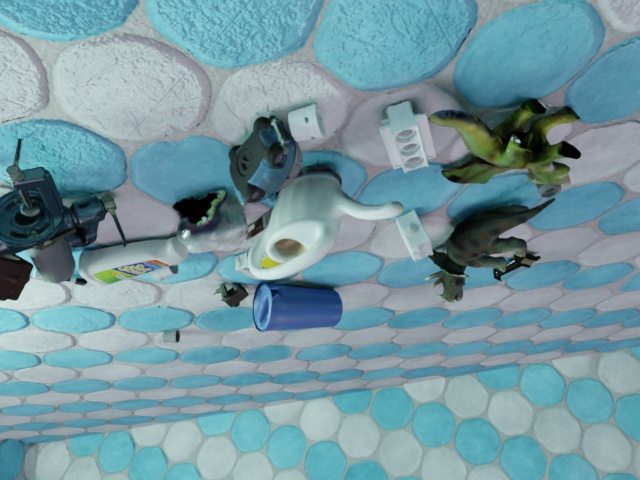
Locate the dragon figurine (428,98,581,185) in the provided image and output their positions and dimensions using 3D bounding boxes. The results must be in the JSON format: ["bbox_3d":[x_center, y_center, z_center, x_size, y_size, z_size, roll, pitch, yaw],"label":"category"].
[{"bbox_3d":[0.323,-0.153,0.957,0.410,0.124,0.239,5,157,-20],"label":"dragon figurine"}]

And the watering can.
[{"bbox_3d":[0.003,-0.047,0.938,0.344,0.230,0.102,-26,128,30],"label":"watering can"}]

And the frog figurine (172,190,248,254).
[{"bbox_3d":[-0.211,-0.015,1.053,0.137,0.125,0.156,-29,137,0],"label":"frog figurine"}]
